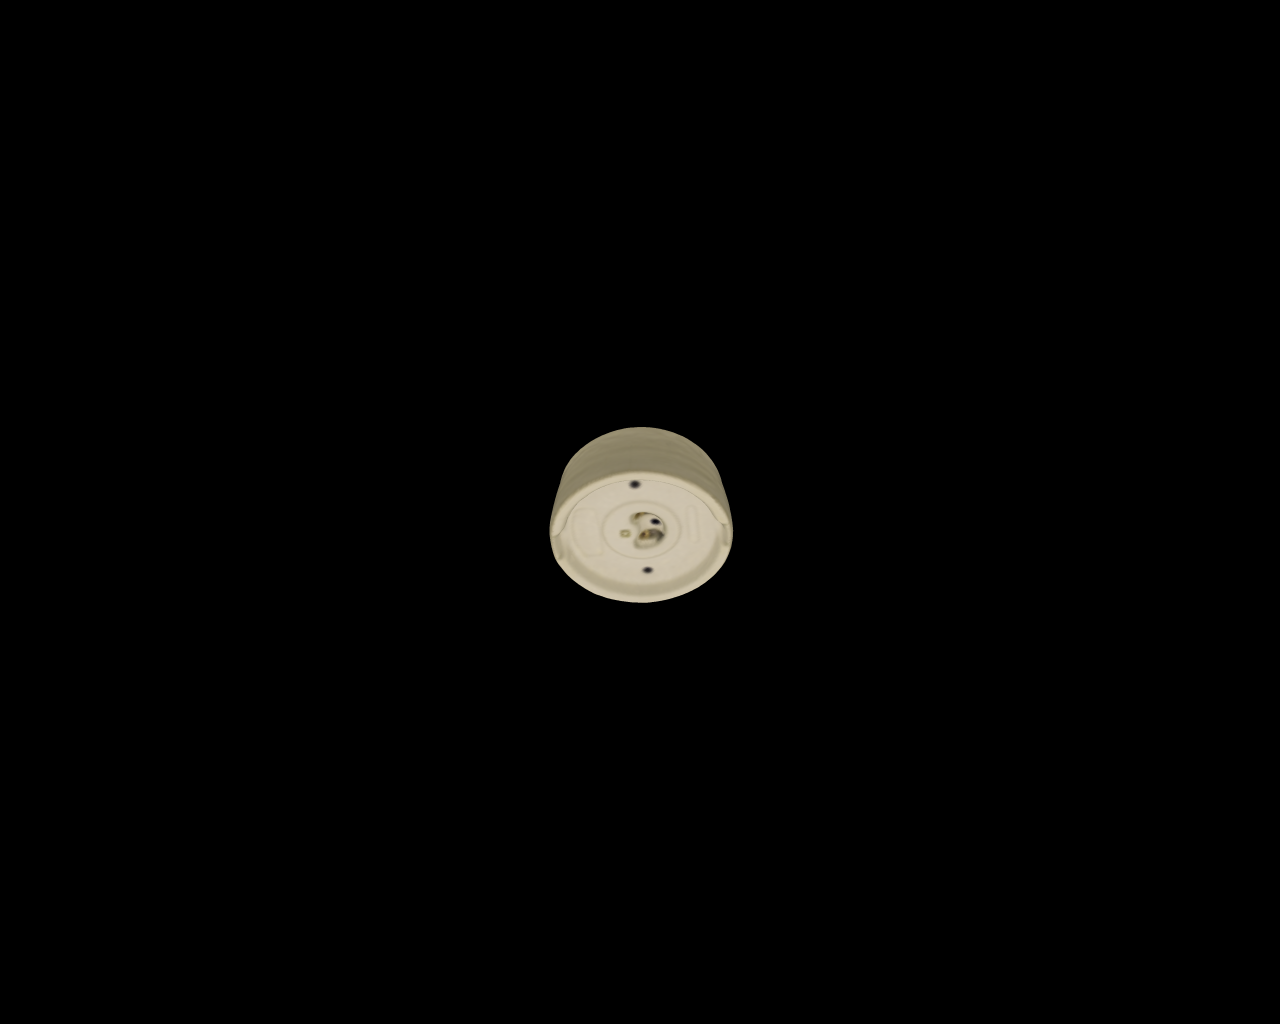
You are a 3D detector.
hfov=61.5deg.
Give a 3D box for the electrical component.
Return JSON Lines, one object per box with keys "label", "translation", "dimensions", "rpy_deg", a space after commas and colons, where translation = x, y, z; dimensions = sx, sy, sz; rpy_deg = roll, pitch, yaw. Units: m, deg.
{"label": "electrical component", "translation": [0.001, -0.003, 0.650], "dimensions": [0.108, 0.108, 0.060], "rpy_deg": [0, 42, 0]}
